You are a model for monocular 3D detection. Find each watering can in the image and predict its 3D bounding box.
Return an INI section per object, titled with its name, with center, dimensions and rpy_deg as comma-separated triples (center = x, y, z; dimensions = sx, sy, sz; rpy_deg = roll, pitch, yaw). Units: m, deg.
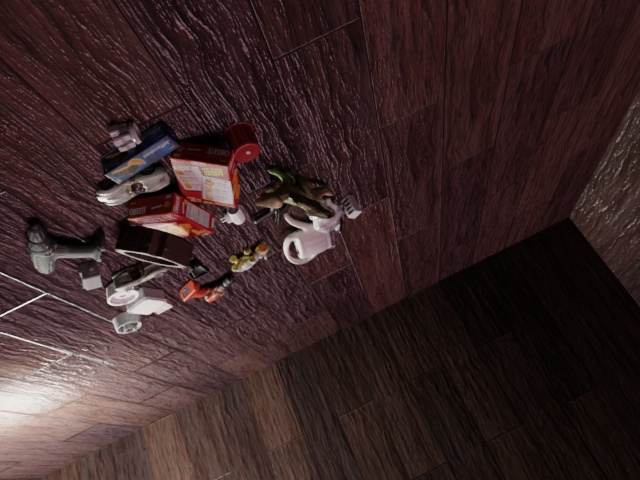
[watering can]
center = -0.044, -0.022, 2.069
dimensions = 0.225, 0.106, 0.339
rpy_deg = -21, 144, -13

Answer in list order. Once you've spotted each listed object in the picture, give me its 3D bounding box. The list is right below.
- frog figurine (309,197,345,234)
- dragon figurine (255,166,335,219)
[frog figurine]
center = 0.006, -0.099, 1.960
dimensions = 0.159, 0.124, 0.136
rpy_deg = 13, 102, -28
[dragon figurine]
center = -0.045, -0.130, 1.694
dimensions = 0.410, 0.247, 0.120
rpy_deg = 3, 123, -40
